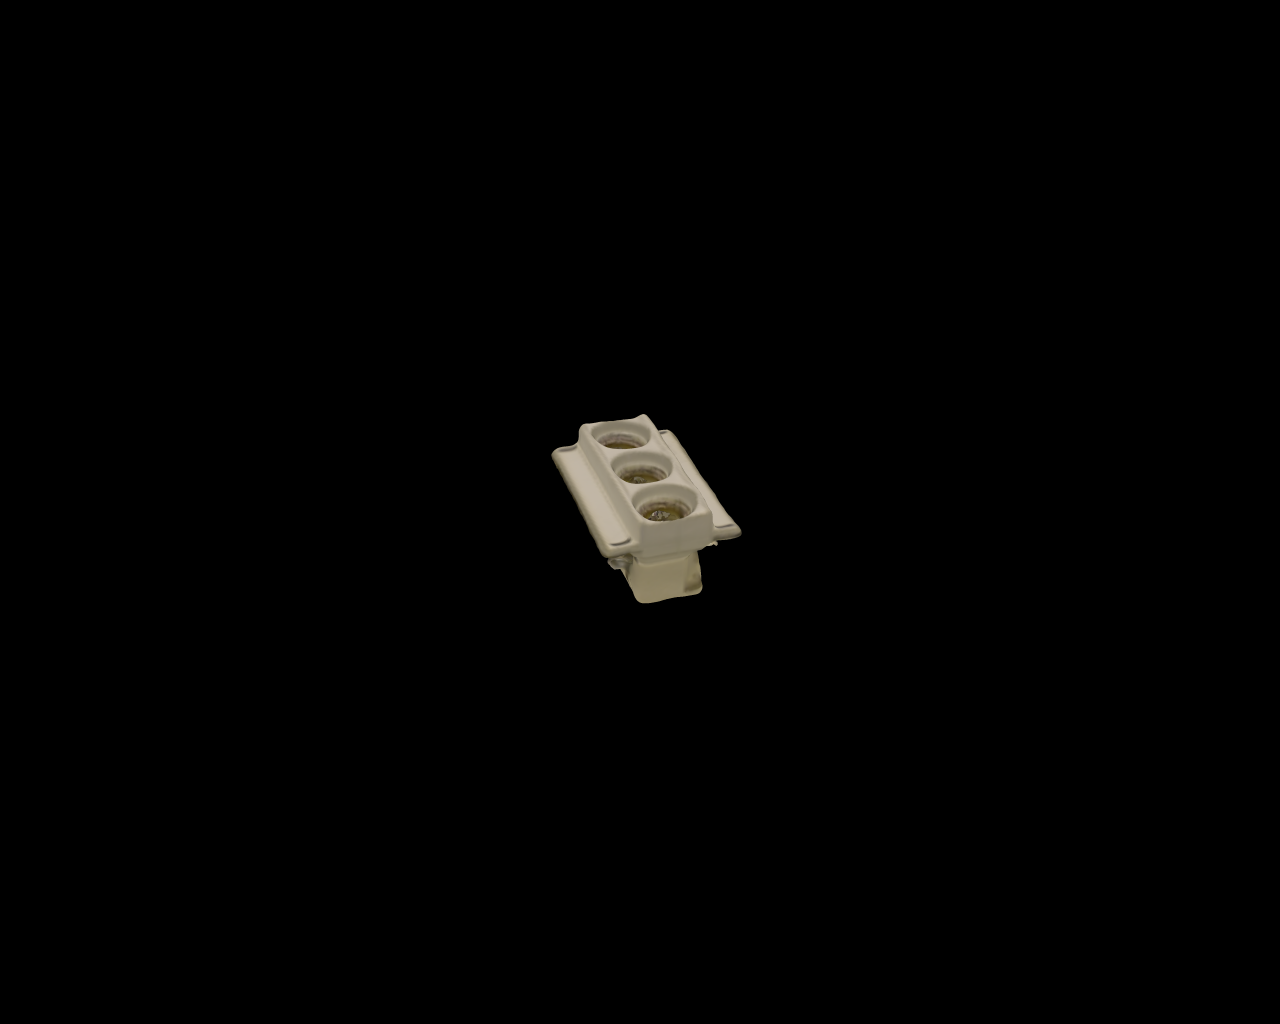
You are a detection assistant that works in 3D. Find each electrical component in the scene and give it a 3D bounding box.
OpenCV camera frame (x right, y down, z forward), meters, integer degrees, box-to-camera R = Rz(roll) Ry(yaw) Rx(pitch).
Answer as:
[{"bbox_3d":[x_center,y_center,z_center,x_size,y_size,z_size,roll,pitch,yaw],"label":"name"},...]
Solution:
[{"bbox_3d":[0.001,-0.003,0.650,0.079,0.063,0.121,-10,35,-15],"label":"electrical component"}]
